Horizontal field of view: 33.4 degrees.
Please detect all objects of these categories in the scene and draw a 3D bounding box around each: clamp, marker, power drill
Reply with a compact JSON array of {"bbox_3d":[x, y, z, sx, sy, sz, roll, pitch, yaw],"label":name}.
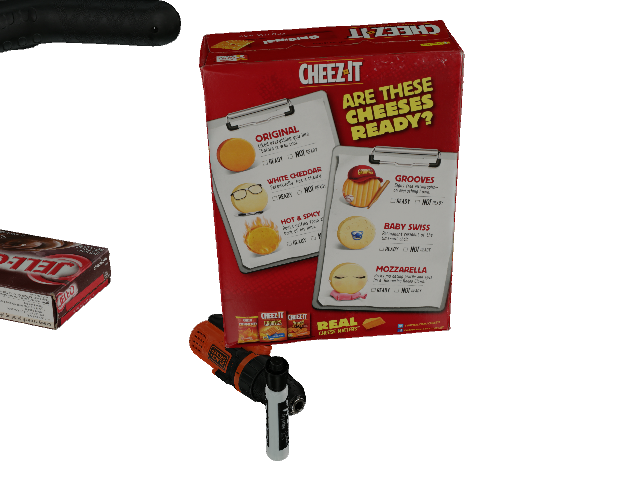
[{"bbox_3d":[-0.171,-0.134,0.620,0.171,0.039,0.120,-4,22,-10],"label":"clamp"},{"bbox_3d":[-0.034,0.132,0.834,0.020,0.020,0.121,0,-44,-2],"label":"marker"},{"bbox_3d":[-0.060,0.081,1.183,0.185,0.188,0.057,28,11,41],"label":"power drill"}]

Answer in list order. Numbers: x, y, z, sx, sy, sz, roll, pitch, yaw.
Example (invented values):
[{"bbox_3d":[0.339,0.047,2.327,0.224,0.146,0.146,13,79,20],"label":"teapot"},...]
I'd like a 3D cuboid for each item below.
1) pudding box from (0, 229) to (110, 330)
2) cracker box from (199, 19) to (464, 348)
[{"bbox_3d":[-0.244,0.030,0.883,0.114,0.039,0.090,7,24,17],"label":"pudding box"},{"bbox_3d":[0.008,-0.036,0.728,0.164,0.214,0.072,-4,30,-4],"label":"cracker box"}]
